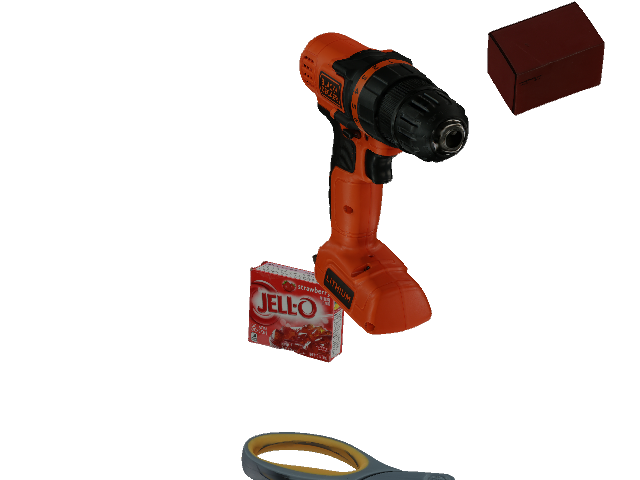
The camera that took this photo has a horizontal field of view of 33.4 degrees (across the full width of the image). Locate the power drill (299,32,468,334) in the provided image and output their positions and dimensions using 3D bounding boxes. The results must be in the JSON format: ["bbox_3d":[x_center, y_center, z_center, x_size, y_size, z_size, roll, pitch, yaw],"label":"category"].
[{"bbox_3d":[0.042,-0.035,0.722,0.057,0.188,0.185,-11,28,-20],"label":"power drill"}]

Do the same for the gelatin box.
[{"bbox_3d":[-0.023,0.064,0.975,0.089,0.073,0.030,12,20,25],"label":"gelatin box"}]

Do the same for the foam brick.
[{"bbox_3d":[0.180,-0.146,0.856,0.078,0.051,0.053,-20,-33,-5],"label":"foam brick"}]

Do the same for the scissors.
[{"bbox_3d":[0.047,0.137,0.544,0.202,0.016,0.096,9,26,18],"label":"scissors"}]
